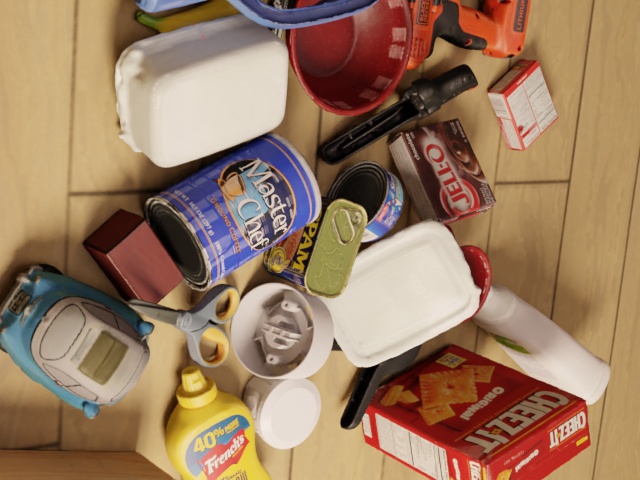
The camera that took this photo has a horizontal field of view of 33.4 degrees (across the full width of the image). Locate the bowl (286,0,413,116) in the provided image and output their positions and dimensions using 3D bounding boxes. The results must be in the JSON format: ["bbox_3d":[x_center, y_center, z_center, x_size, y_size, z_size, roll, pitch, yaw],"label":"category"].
[{"bbox_3d":[0.020,-0.211,1.101,0.161,0.055,0.162,-11,108,-36],"label":"bowl"}]

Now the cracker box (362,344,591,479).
[{"bbox_3d":[0.174,0.208,1.230,0.163,0.214,0.072,-25,117,-31],"label":"cracker box"}]

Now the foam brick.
[{"bbox_3d":[-0.175,0.019,1.010,0.051,0.053,0.078,-44,125,-21],"label":"foam brick"}]

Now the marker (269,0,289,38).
[{"bbox_3d":[-0.041,-0.237,1.070,0.020,0.020,0.121,9,96,-39],"label":"marker"}]

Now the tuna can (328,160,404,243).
[{"bbox_3d":[0.049,-0.040,1.149,0.033,0.086,0.086,30,82,-41],"label":"tuna can"}]

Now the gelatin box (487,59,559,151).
[{"bbox_3d":[0.249,-0.165,1.311,0.073,0.030,0.089,-43,125,-23],"label":"gelatin box"}]

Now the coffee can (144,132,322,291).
[{"bbox_3d":[-0.084,-0.029,1.037,0.140,0.103,0.103,-33,120,-27],"label":"coffee can"}]

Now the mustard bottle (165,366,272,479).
[{"bbox_3d":[-0.110,0.215,1.110,0.096,0.058,0.191,-26,116,-26],"label":"mustard bottle"}]

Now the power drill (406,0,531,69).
[{"bbox_3d":[0.154,-0.279,1.190,0.187,0.057,0.184,-1,106,-35],"label":"power drill"}]

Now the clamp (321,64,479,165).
[{"bbox_3d":[0.101,-0.146,1.162,0.209,0.165,0.036,-31,90,-51],"label":"clamp"}]

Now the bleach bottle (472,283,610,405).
[{"bbox_3d":[0.267,0.122,1.353,0.250,0.103,0.068,40,72,-38],"label":"bleach bottle"}]

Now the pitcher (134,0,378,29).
[{"bbox_3d":[-0.057,-0.275,0.953,0.242,0.149,0.145,-21,141,-18],"label":"pitcher"}]

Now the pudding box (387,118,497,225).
[{"bbox_3d":[0.138,-0.075,1.209,0.089,0.039,0.113,-17,77,-35],"label":"pudding box"}]

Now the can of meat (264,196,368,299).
[{"bbox_3d":[-0.007,0.001,1.117,0.057,0.084,0.102,17,91,-39],"label":"can of meat"}]

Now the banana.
[{"bbox_3d":[-0.083,-0.243,1.024,0.197,0.037,0.069,-44,125,-21],"label":"banana"}]

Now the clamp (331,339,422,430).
[{"bbox_3d":[0.066,0.139,1.238,0.171,0.039,0.120,-23,111,-29],"label":"clamp"}]

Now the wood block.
[{"bbox_3d":[-0.249,0.251,0.990,0.205,0.090,0.091,11,94,-39],"label":"wood block"}]

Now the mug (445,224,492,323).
[{"bbox_3d":[0.137,0.032,1.240,0.093,0.082,0.117,-24,116,-31],"label":"mug"}]

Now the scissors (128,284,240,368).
[{"bbox_3d":[-0.124,0.063,1.040,0.096,0.016,0.201,-66,155,-21],"label":"scissors"}]
